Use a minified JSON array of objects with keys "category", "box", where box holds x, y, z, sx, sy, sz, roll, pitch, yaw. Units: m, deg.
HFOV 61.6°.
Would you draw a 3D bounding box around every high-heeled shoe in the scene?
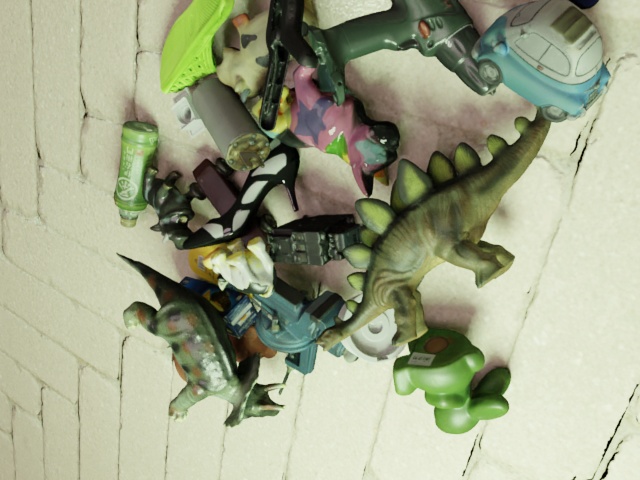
[{"category":"high-heeled shoe","box":[-0.144,-0.082,0.920,0.249,0.086,0.145,-21,85,8]}]

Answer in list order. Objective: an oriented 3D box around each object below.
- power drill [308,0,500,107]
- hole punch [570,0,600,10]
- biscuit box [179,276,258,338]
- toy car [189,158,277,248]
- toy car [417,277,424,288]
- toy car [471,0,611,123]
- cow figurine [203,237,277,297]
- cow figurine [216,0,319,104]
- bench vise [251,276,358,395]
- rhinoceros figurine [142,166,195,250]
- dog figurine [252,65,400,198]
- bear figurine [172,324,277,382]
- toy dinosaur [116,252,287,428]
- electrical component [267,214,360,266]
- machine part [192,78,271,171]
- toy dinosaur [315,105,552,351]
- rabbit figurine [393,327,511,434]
[{"category":"power drill","box":[0.101,-0.256,0.713,0.207,0.086,0.232,-26,84,7]},{"category":"hole punch","box":[0.292,-0.340,0.608,0.116,0.092,0.142,46,126,17]},{"category":"biscuit box","box":[-0.209,0.125,1.034,0.203,0.063,0.059,9,137,43]},{"category":"toy car","box":[-0.161,-0.062,0.992,0.089,0.053,0.202,-42,79,18]},{"category":"toy car","box":[0.143,0.007,0.820,0.074,0.056,0.201,34,120,20]},{"category":"toy car","box":[0.266,-0.220,0.626,0.109,0.103,0.162,-42,75,-11]},{"category":"cow figurine","box":[-0.133,0.050,0.901,0.167,0.068,0.098,-3,121,57]},{"category":"cow figurine","box":[-0.086,-0.301,0.860,0.195,0.085,0.127,-18,92,31]},{"category":"bench vise","box":[-0.024,0.169,0.943,0.224,0.129,0.240,23,136,15]},{"category":"rhinoceros figurine","box":[-0.290,-0.060,1.028,0.112,0.073,0.190,-55,52,20]},{"category":"dog figurine","box":[0.018,-0.157,0.823,0.191,0.108,0.219,-31,89,34]},{"category":"bear figurine","box":[-0.193,0.205,1.069,0.196,0.120,0.132,-31,42,10]},{"category":"toy dinosaur","box":[-0.211,0.171,0.923,0.192,0.131,0.404,-28,96,27]},{"category":"electrical component","box":[-0.002,-0.003,0.873,0.134,0.115,0.058,1,109,32]},{"category":"machine part","box":[-0.151,-0.195,0.898,0.243,0.079,0.079,56,128,35]},{"category":"toy dinosaur","box":[0.161,-0.018,0.717,0.471,0.105,0.198,-41,76,9]},{"category":"rabbit figurine","box":[0.211,0.224,0.828,0.159,0.121,0.170,-8,118,27]}]
